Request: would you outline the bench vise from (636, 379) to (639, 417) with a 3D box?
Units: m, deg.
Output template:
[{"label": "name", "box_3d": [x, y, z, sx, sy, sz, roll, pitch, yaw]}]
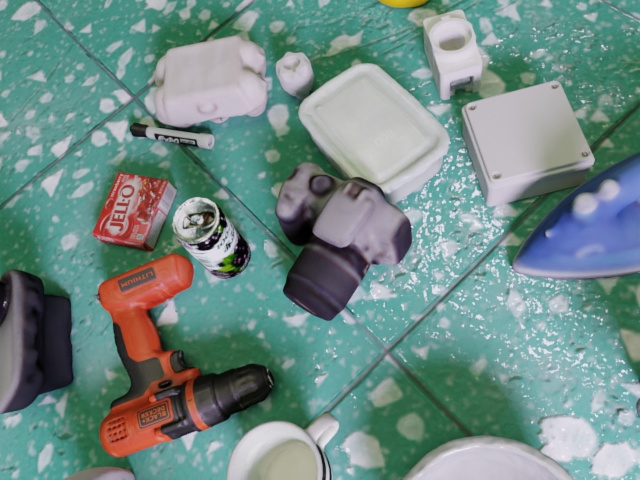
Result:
[{"label": "bench vise", "box_3d": [0.349, 0.089, 0.416, 0.207, 0.220, 0.121, -42, 65, -8]}]

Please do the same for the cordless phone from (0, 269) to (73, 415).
[{"label": "cordless phone", "box_3d": [-0.343, 0.090, 0.582, 0.094, 0.185, 0.147, -21, 64, 3]}]

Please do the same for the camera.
[{"label": "camera", "box_3d": [0.005, 0.002, 0.595, 0.142, 0.101, 0.137, 27, 74, 22]}]

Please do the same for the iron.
[{"label": "iron", "box_3d": [0.304, -0.045, 0.529, 0.258, 0.142, 0.118, -23, 64, 1]}]

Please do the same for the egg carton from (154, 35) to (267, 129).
[{"label": "egg carton", "box_3d": [-0.139, -0.198, 0.732, 0.150, 0.069, 0.107, -9, 65, 8]}]

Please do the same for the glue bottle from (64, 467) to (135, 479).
[{"label": "glue bottle", "box_3d": [-0.216, 0.236, 0.497, 0.037, 0.173, 0.078, -13, 64, 6]}]

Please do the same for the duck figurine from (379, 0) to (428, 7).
[{"label": "duck figurine", "box_3d": [0.100, -0.362, 0.745, 0.104, 0.086, 0.077, 30, 76, 22]}]

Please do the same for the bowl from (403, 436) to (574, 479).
[{"label": "bowl", "box_3d": [0.141, 0.251, 0.469, 0.167, 0.075, 0.167, -4, 66, 10]}]
